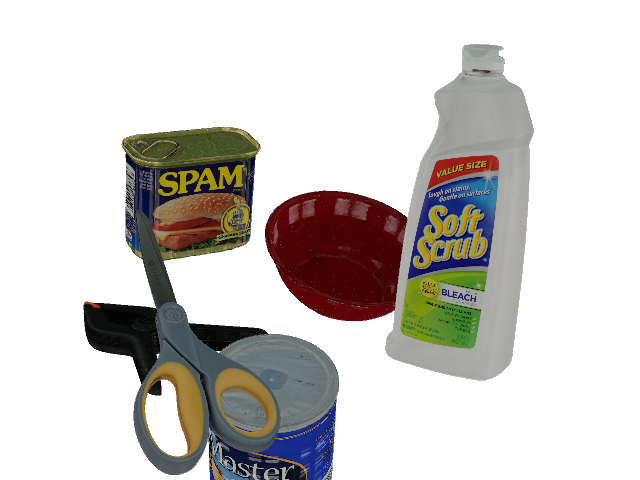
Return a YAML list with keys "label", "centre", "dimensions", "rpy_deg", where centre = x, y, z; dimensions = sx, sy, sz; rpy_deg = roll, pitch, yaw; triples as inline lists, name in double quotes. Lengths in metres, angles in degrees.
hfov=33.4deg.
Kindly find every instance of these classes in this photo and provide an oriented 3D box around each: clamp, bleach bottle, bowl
- label: "clamp"
  centre: [-0.179, 0.103, 1.095]
  dimensions: [0.210, 0.036, 0.164]
  rpy_deg: [12, 18, 31]
- label: "bleach bottle"
  centre: [0.108, -0.024, 0.820]
  dimensions: [0.103, 0.251, 0.068]
  rpy_deg: [12, 20, 29]
- label: "bowl"
  centre: [0.023, 0.024, 0.995]
  dimensions: [0.162, 0.055, 0.162]
  rpy_deg: [10, 39, -8]

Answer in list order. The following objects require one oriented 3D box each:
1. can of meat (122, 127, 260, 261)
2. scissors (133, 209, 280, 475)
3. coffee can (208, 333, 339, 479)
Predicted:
- label: "can of meat"
  centre: [-0.101, -0.036, 0.823]
  dimensions: [0.101, 0.084, 0.057]
  rpy_deg: [-8, 29, -26]
- label: "scissors"
  centre: [-0.075, 0.059, 0.671]
  dimensions: [0.096, 0.202, 0.016]
  rpy_deg: [10, -46, -15]
- label: "coffee can"
  centre: [-0.039, 0.160, 0.853]
  dimensions: [0.103, 0.140, 0.103]
  rpy_deg: [1, 37, -1]
